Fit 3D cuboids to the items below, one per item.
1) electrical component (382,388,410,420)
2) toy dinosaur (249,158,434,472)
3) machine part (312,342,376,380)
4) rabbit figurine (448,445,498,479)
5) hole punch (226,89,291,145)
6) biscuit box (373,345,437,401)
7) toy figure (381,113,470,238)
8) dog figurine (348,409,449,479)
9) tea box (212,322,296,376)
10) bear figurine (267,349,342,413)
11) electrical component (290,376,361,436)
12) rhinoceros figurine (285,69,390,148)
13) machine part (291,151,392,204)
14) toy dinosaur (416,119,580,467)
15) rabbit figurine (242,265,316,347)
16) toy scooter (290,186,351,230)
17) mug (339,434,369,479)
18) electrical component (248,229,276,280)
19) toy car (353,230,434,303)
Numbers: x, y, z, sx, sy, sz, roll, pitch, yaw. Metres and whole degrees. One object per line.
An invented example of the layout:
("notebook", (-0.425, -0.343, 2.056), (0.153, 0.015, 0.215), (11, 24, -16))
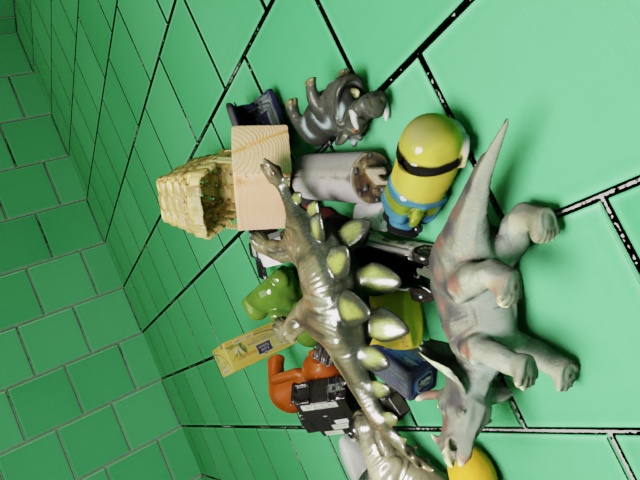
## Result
("electrical component", (0.113, 0.290, 0.956), (0.078, 0.045, 0.102), (58, 148, 20))
("toy dinosaur", (0.021, 0.093, 0.749), (0.198, 0.105, 0.471), (-29, 82, 50))
("machine part", (0.045, 0.227, 0.977), (0.138, 0.039, 0.084), (38, 173, -35))
("rabbit figurine", (0.218, 0.383, 0.765), (0.162, 0.173, 0.122), (24, 150, -12))
("hole punch", (-0.107, -0.204, 0.979), (0.116, 0.092, 0.142), (-109, -4, -87))
("biscuit box", (0.101, 0.182, 0.894), (0.203, 0.059, 0.062), (31, 132, 46))
("toy figure", (0.124, -0.074, 0.671), (0.082, 0.089, 0.180), (47, 141, 21))
("dog figurine", (0.145, 0.368, 0.890), (0.121, 0.172, 0.190), (-20, -83, -77))
("tea box", (-0.145, 0.238, 1.210), (0.068, 0.169, 0.098), (63, 151, 9))
("bear figurine", (-0.025, 0.272, 1.120), (0.196, 0.120, 0.132), (-49, 19, 29))
("electrical component", (0.016, 0.325, 1.043), (0.058, 0.115, 0.134), (-82, -23, -48))
("rhinoceros figurine", (0.022, -0.185, 0.780), (0.190, 0.073, 0.112), (-7, 101, 59))
("machine part", (0.028, -0.096, 0.823), (0.243, 0.079, 0.079), (9, 116, 55))
("toy dinosaur", (0.186, 0.066, 0.644), (0.192, 0.131, 0.404), (8, 108, 55))
("rabbit figurine", (-0.044, 0.133, 1.076), (0.170, 0.121, 0.159), (49, 141, -1))
("toy scooter", (-0.002, -0.003, 0.931), (0.184, 0.075, 0.135), (46, 143, 38))
("mug", (0.079, 0.423, 1.061), (0.107, 0.081, 0.109), (37, 143, 54))
("electrical component", (-0.116, 0.022, 1.151), (0.075, 0.048, 0.119), (13, 119, 55))
("toy car", (0.103, 0.032, 0.776), (0.202, 0.056, 0.073), (14, 117, 33))
